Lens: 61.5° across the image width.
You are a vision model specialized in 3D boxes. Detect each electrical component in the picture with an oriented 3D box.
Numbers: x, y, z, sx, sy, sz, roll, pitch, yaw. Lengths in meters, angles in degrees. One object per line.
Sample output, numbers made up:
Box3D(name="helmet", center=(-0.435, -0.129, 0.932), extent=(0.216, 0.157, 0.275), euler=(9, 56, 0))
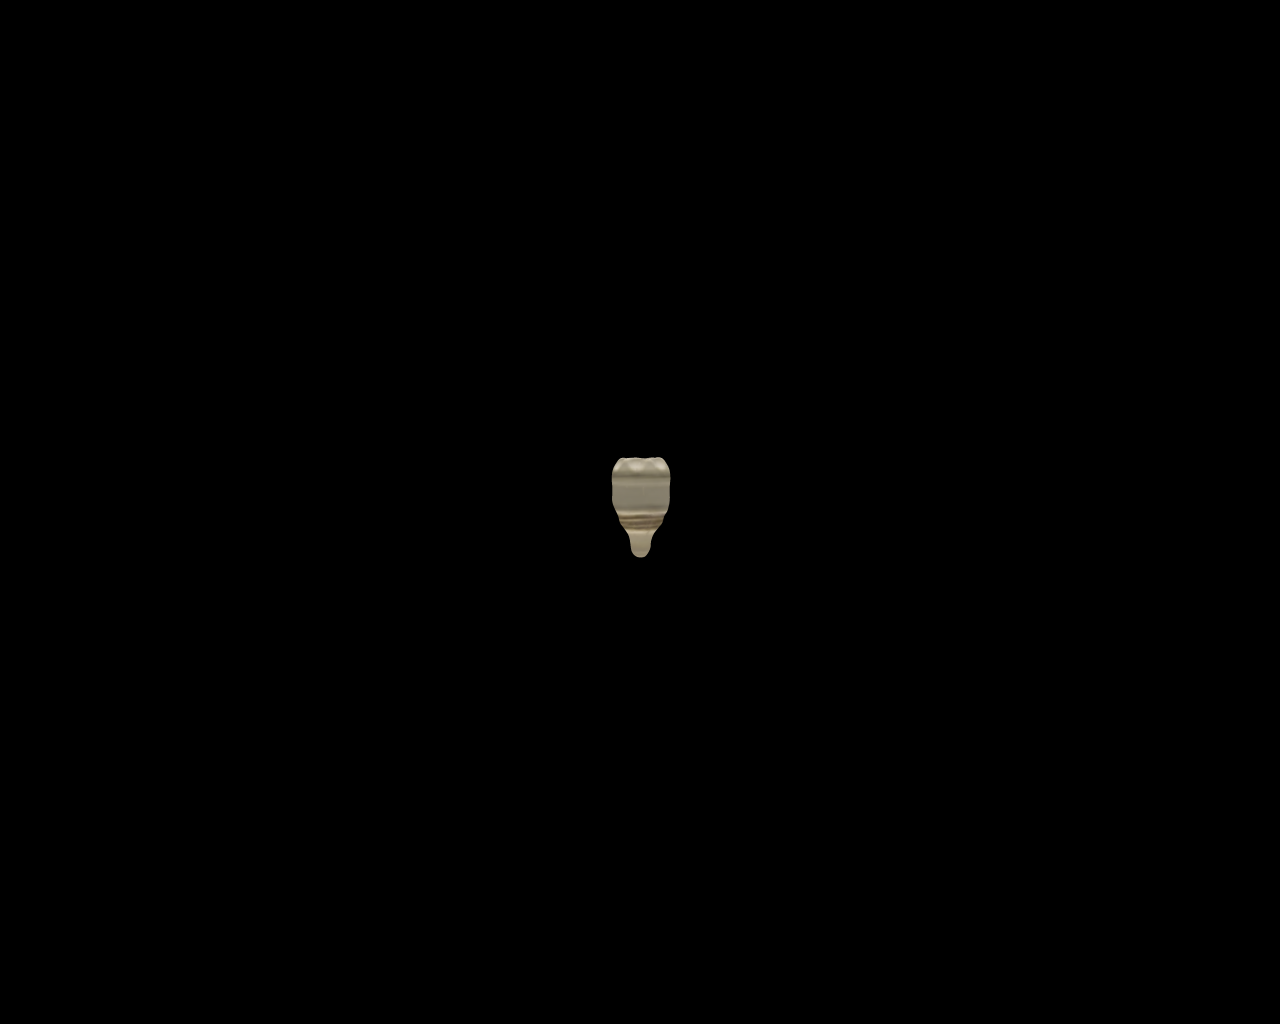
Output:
Box3D(name="electrical component", center=(0.001, -0.003, 0.650), extent=(0.035, 0.061, 0.035), euler=(0, 2, 0))
